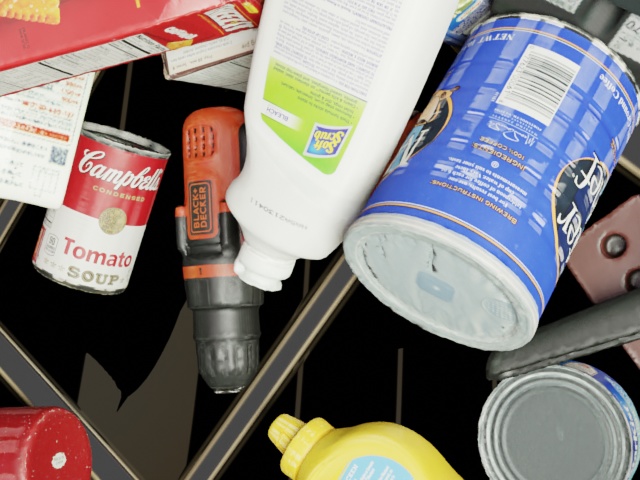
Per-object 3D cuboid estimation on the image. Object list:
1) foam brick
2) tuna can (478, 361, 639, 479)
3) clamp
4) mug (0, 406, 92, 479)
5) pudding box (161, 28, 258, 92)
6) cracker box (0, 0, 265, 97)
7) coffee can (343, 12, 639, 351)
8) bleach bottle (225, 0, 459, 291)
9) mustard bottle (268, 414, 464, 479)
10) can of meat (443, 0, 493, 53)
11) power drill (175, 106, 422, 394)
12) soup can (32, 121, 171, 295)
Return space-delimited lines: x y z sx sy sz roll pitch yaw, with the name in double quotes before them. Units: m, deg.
"foam brick" 0.173 0.021 0.562 0.053 0.051 0.078 -39 73 22
"tuna can" 0.134 0.110 0.593 0.086 0.033 0.086 0 90 28
"clamp" 0.199 0.040 0.496 0.165 0.036 0.210 45 103 26
"mug" -0.212 0.169 0.754 0.082 0.093 0.117 -6 118 23
"pudding box" -0.027 -0.123 0.646 0.114 0.089 0.039 -13 85 28
"cracker box" -0.147 -0.175 0.579 0.214 0.072 0.164 -13 89 10
"coffee can" 0.089 -0.030 0.542 0.103 0.103 0.140 20 64 26
"bleach bottle" 0.004 -0.093 0.552 0.103 0.068 0.251 29 109 20
"mustard bottle" 0.046 0.164 0.626 0.192 0.058 0.096 33 112 23
"can of meat" 0.064 -0.157 0.600 0.058 0.083 0.102 -39 73 23
"power drill" -0.004 0.001 0.653 0.188 0.057 0.184 -5 88 28
"soup can" -0.149 -0.022 0.722 0.069 0.068 0.102 24 101 26
